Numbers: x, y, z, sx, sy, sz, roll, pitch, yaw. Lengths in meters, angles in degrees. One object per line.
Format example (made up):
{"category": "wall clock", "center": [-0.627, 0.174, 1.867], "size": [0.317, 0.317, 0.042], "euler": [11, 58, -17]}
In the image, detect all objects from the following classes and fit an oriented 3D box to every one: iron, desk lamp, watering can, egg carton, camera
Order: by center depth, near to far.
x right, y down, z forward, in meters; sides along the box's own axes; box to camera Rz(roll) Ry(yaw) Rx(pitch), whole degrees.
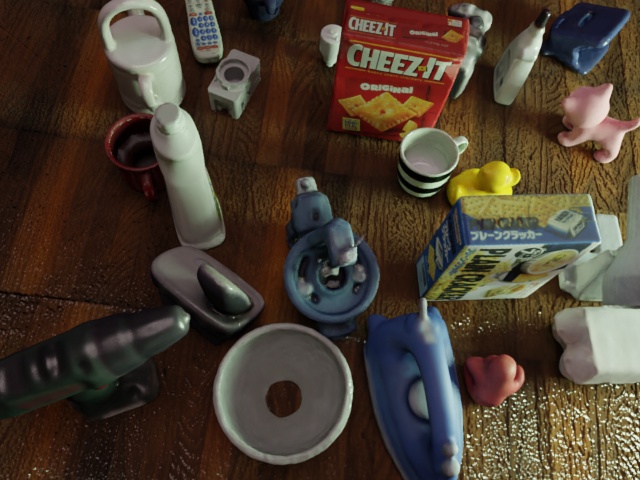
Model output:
{"category": "iron", "center": [0.132, 0.198, 0.688], "size": [0.119, 0.141, 0.258], "euler": [-7, 68, -8]}
{"category": "desk lamp", "center": [0.401, 0.018, 0.748], "size": [0.118, 0.213, 0.203], "euler": [3, 67, -3]}
{"category": "egg carton", "center": [0.393, 0.142, 0.774], "size": [0.150, 0.069, 0.107], "euler": [-1, 68, -5]}
{"category": "watering can", "center": [-0.260, -0.279, 0.823], "size": [0.101, 0.194, 0.172], "euler": [-32, 73, -16]}
{"category": "camera", "center": [0.198, -0.329, 0.935], "size": [0.136, 0.101, 0.143], "euler": [21, 67, 4]}

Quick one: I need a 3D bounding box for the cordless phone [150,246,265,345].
{"category": "cordless phone", "center": [-0.143, 0.047, 0.703], "size": [0.147, 0.185, 0.094], "euler": [33, 69, 9]}

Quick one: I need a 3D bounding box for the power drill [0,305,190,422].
{"category": "power drill", "center": [-0.246, 0.144, 0.641], "size": [0.230, 0.208, 0.075], "euler": [-18, 70, -12]}

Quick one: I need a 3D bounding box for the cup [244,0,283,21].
{"category": "cup", "center": [-0.089, -0.400, 0.942], "size": [0.092, 0.095, 0.117], "euler": [-11, 69, -9]}

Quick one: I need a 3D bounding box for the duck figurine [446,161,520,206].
{"category": "duck figurine", "center": [0.244, -0.084, 0.846], "size": [0.104, 0.086, 0.077], "euler": [-5, 68, -7]}

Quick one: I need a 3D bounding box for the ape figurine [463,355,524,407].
{"category": "ape figurine", "center": [0.225, 0.173, 0.734], "size": [0.077, 0.092, 0.076], "euler": [31, 68, 8]}

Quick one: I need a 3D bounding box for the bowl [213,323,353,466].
{"category": "bowl", "center": [-0.046, 0.192, 0.711], "size": [0.167, 0.075, 0.167], "euler": [2, 67, -4]}

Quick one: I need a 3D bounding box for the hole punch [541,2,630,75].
{"category": "hole punch", "center": [0.450, -0.356, 0.974], "size": [0.101, 0.091, 0.109], "euler": [39, 70, 11]}

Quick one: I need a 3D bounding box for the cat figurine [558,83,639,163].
{"category": "cat figurine", "center": [0.429, -0.191, 0.890], "size": [0.127, 0.118, 0.067], "euler": [23, 67, 5]}

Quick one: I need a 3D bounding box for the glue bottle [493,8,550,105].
{"category": "glue bottle", "center": [0.316, -0.291, 0.891], "size": [0.037, 0.173, 0.078], "euler": [9, 67, -1]}

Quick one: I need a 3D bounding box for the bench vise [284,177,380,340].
{"category": "bench vise", "center": [-0.004, 0.008, 0.713], "size": [0.122, 0.220, 0.207], "euler": [-30, 73, -16]}
